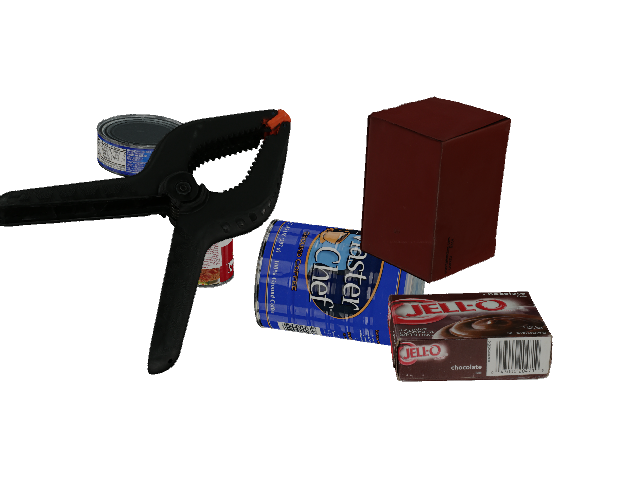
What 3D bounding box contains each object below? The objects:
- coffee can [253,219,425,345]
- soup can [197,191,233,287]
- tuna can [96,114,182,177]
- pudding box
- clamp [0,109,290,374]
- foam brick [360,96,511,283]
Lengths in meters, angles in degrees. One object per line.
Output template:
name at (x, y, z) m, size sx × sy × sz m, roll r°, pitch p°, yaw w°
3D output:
coffee can at (0.020, 0.039, 0.976) m, size 0.140 × 0.103 × 0.102 m, roll 7°, pitch 1°, yaw 12°
soup can at (-0.142, -0.002, 1.323) m, size 0.068 × 0.102 × 0.068 m, roll 1°, pitch 26°, yaw 0°
tuna can at (-0.164, -0.087, 0.988) m, size 0.086 × 0.034 × 0.086 m, roll 6°, pitch 25°, yaw -3°
pudding box at (0.108, 0.070, 0.797) m, size 0.113 × 0.039 × 0.090 m, roll 0°, pitch 19°, yaw 0°
clamp at (-0.090, -0.016, 0.720) m, size 0.209 × 0.165 × 0.036 m, roll -34°, pitch -20°, yaw -25°
foam brick at (0.057, -0.027, 0.541) m, size 0.052 × 0.078 × 0.051 m, roll -19°, pitch 33°, yaw -38°
